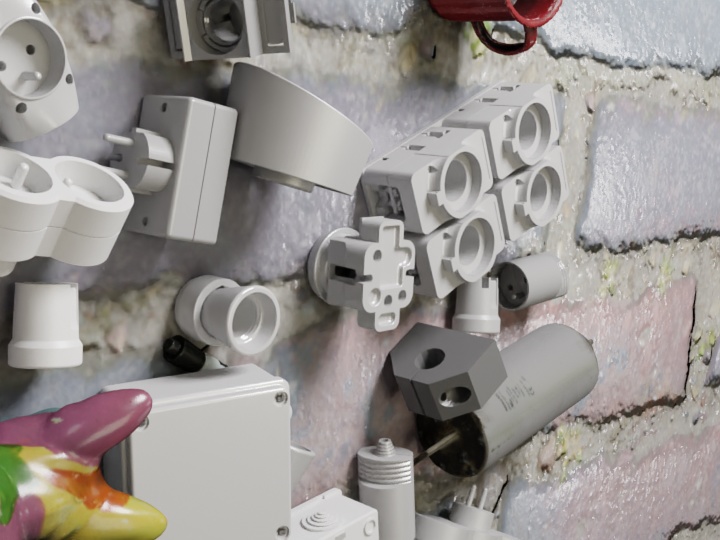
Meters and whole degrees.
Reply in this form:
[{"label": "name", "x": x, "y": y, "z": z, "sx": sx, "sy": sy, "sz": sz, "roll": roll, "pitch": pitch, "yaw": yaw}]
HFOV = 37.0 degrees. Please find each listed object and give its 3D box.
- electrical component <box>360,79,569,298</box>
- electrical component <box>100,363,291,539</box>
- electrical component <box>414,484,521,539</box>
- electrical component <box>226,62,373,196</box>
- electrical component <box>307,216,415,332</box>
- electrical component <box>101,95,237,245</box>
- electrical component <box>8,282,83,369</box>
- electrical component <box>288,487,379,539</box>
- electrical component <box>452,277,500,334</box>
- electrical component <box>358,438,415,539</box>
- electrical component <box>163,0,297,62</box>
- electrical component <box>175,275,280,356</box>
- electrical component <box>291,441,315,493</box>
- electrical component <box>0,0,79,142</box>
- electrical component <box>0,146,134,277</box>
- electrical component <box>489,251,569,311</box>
[{"label": "electrical component", "x": 0.092, "y": -0.068, "z": 0.856, "sx": 0.186, "sy": 0.060, "sz": 0.105, "roll": -36, "pitch": 123, "yaw": -37}, {"label": "electrical component", "x": -0.101, "y": 0.122, "z": 0.671, "sx": 0.109, "sy": 0.056, "sz": 0.108, "roll": -6, "pitch": 104, "yaw": -29}, {"label": "electrical component", "x": 0.093, "y": 0.221, "z": 0.924, "sx": 0.138, "sy": 0.052, "sz": 0.073, "roll": 25, "pitch": 79, "yaw": -47}, {"label": "electrical component", "x": -0.041, "y": -0.085, "z": 0.682, "sx": 0.099, "sy": 0.099, "sz": 0.064, "roll": 14, "pitch": 94, "yaw": -48}, {"label": "electrical component", "x": 0.000, "y": 0.000, "z": 0.772, "sx": 0.058, "sy": 0.057, "sz": 0.078, "roll": -7, "pitch": 103, "yaw": -46}, {"label": "electrical component", "x": -0.121, "y": -0.062, "z": 0.635, "sx": 0.076, "sy": 0.047, "sz": 0.083, "roll": 8, "pitch": 92, "yaw": -48}, {"label": "electrical component", "x": -0.176, "y": 0.030, "z": 0.602, "sx": 0.040, "sy": 0.040, "sz": 0.046, "roll": 0, "pitch": 92, "yaw": -47}, {"label": "electrical component", "x": -0.029, "y": 0.222, "z": 0.794, "sx": 0.100, "sy": 0.048, "sz": 0.099, "roll": -18, "pitch": 112, "yaw": -43}, {"label": "electrical component", "x": 0.098, "y": 0.029, "z": 0.899, "sx": 0.040, "sy": 0.040, "sz": 0.046, "roll": 3, "pitch": 90, "yaw": -48}, {"label": "electrical component", "x": 0.021, "y": 0.171, "z": 0.841, "sx": 0.043, "sy": 0.043, "sz": 0.081, "roll": -16, "pitch": 110, "yaw": -45}, {"label": "electrical component", "x": -0.075, "y": -0.152, "z": 0.651, "sx": 0.064, "sy": 0.081, "sz": 0.042, "roll": -41, "pitch": 129, "yaw": -62}, {"label": "electrical component", "x": -0.085, "y": 0.028, "z": 0.687, "sx": 0.045, "sy": 0.055, "sz": 0.045, "roll": -12, "pitch": 107, "yaw": -46}, {"label": "electrical component", "x": -0.063, "y": 0.150, "z": 0.748, "sx": 0.044, "sy": 0.044, "sz": 0.065, "roll": 27, "pitch": 83, "yaw": -47}, {"label": "electrical component", "x": -0.194, "y": -0.100, "z": 0.550, "sx": 0.079, "sy": 0.044, "sz": 0.077, "roll": -42, "pitch": 126, "yaw": -33}, {"label": "electrical component", "x": -0.193, "y": -0.021, "z": 0.563, "sx": 0.138, "sy": 0.052, "sz": 0.073, "roll": 5, "pitch": 124, "yaw": -45}, {"label": "electrical component", "x": 0.155, "y": 0.008, "z": 0.953, "sx": 0.081, "sy": 0.043, "sz": 0.043, "roll": -12, "pitch": 107, "yaw": -46}]
